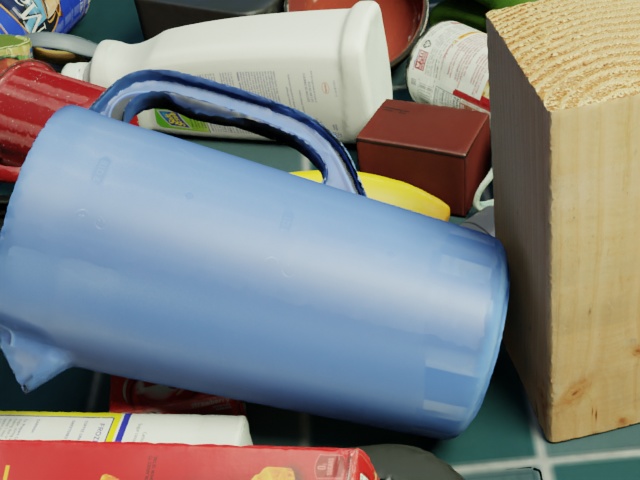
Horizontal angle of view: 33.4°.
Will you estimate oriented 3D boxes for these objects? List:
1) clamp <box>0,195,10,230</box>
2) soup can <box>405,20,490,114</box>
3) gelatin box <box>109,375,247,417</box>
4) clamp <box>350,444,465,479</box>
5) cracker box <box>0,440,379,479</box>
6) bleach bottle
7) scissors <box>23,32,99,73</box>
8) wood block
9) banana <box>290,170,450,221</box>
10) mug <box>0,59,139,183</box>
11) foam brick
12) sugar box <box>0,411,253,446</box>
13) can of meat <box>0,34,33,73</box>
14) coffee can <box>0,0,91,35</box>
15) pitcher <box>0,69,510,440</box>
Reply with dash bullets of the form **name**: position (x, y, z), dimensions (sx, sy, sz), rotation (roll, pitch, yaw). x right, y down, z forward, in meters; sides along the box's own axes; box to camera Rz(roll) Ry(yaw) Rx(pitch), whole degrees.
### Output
- **clamp**: position (-0.269, -0.018, 0.760), dimensions (0.120, 0.039, 0.172), rotation (-23, 37, -35)
- **soup can**: position (0.118, -0.110, 0.758), dimensions (0.068, 0.068, 0.102), rotation (-32, 43, -24)
- **gelatin box**: position (-0.082, 0.071, 0.614), dimensions (0.073, 0.030, 0.089), rotation (-10, 39, 1)
- **clamp**: position (0.065, 0.140, 0.491), dimensions (0.210, 0.036, 0.164), rotation (21, 49, 34)
- **cracker box**: position (-0.086, 0.167, 0.430), dimensions (0.214, 0.072, 0.164), rotation (-1, 61, 11)
- **bleach bottle**: position (-0.077, -0.122, 0.789), dimensions (0.251, 0.102, 0.068), rotation (3, 46, 17)
- **scissors**: position (-0.153, -0.147, 0.848), dimensions (0.202, 0.096, 0.016), rotation (-1, 78, 27)
- **wood block**: position (0.139, -0.009, 0.520), dimensions (0.090, 0.206, 0.091), rotation (-13, 39, -3)
- **banana**: position (-0.015, -0.013, 0.673), dimensions (0.197, 0.037, 0.070), rotation (-15, 63, -22)
- **mug**: position (-0.191, -0.071, 0.762), dimensions (0.082, 0.093, 0.117), rotation (18, 33, 24)
- **foam brick**: position (0.071, -0.056, 0.716), dimensions (0.078, 0.051, 0.053), rotation (12, 43, 25)
- **sugar box**: position (-0.127, 0.133, 0.538), dimensions (0.176, 0.048, 0.093), rotation (2, 41, 10)
- **can of meat**: position (-0.262, -0.106, 0.807), dimensions (0.101, 0.084, 0.058), rotation (-22, 31, -38)
- **coffee can**: position (-0.276, -0.193, 0.921), dimensions (0.103, 0.103, 0.140), rotation (6, 42, 19)
- **pitcher**: position (-0.030, 0.013, 0.551), dimensions (0.243, 0.149, 0.145), rotation (14, 21, 1)
